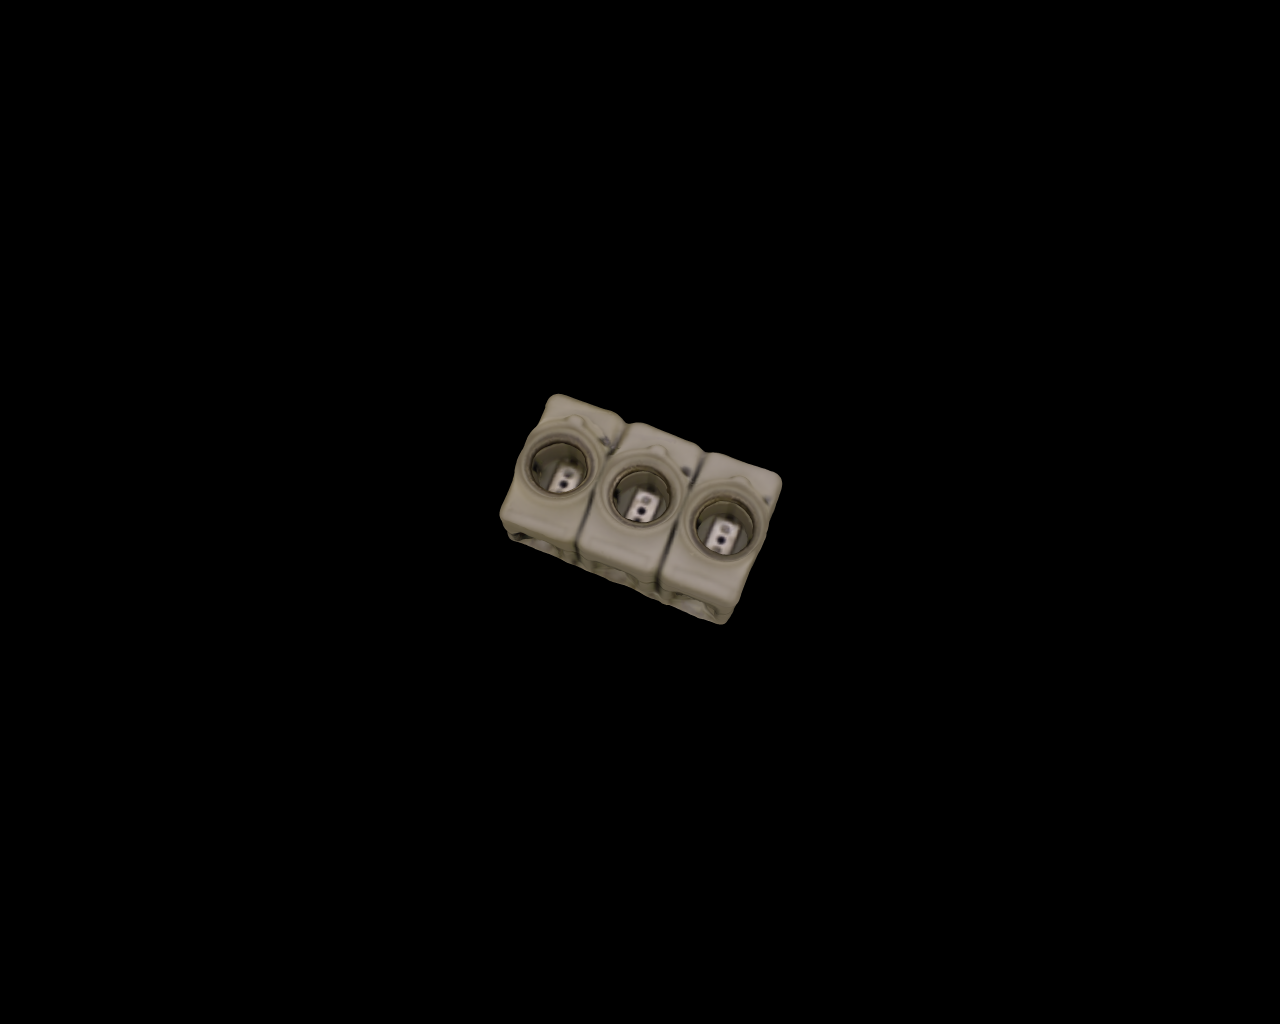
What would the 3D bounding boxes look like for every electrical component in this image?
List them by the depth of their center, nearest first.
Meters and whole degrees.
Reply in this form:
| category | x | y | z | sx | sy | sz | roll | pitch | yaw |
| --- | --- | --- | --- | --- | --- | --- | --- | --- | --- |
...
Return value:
| category | x | y | z | sx | sy | sz | roll | pitch | yaw |
| --- | --- | --- | --- | --- | --- | --- | --- | --- | --- |
| electrical component | 0.001 | -0.003 | 0.650 | 0.150 | 0.089 | 0.061 | 21 | -18 | 7 |
